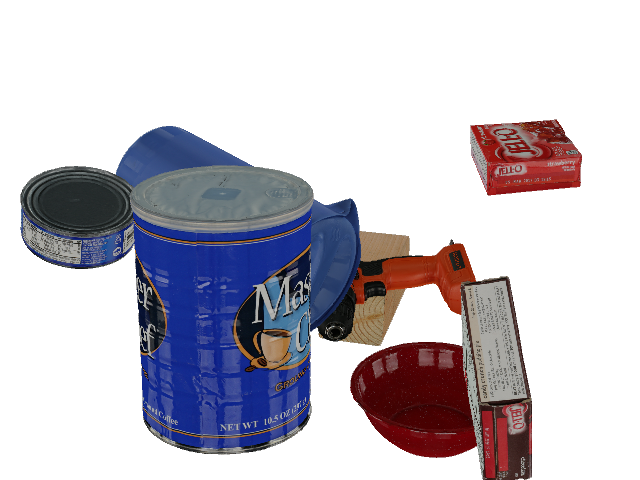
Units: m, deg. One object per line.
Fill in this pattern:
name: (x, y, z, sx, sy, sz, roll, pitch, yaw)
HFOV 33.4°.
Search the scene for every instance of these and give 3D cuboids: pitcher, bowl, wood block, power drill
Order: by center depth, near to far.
pitcher: (-0.095, -0.008, 1.030, 0.243, 0.145, 0.148, 33, 34, 33)
bowl: (0.109, 0.161, 1.033, 0.162, 0.055, 0.162, -1, 25, 0)
power drill: (0.081, 0.055, 1.228, 0.187, 0.057, 0.184, -1, 28, -1)
wood block: (0.066, 0.064, 1.538, 0.091, 0.090, 0.206, 7, 22, 12)

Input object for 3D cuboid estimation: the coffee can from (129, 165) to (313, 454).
coffee can: (-0.056, 0.037, 0.622, 0.103, 0.140, 0.103, 0, 20, 0)

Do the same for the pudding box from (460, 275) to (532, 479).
pudding box: (0.122, 0.096, 0.741, 0.039, 0.090, 0.113, -7, 44, 3)

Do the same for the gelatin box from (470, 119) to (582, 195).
gelatin box: (0.162, -0.068, 0.852, 0.073, 0.030, 0.089, -4, 25, 1)

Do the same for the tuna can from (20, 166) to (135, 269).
tuna can: (-0.176, -0.017, 0.784, 0.086, 0.034, 0.086, 8, 36, -6)
